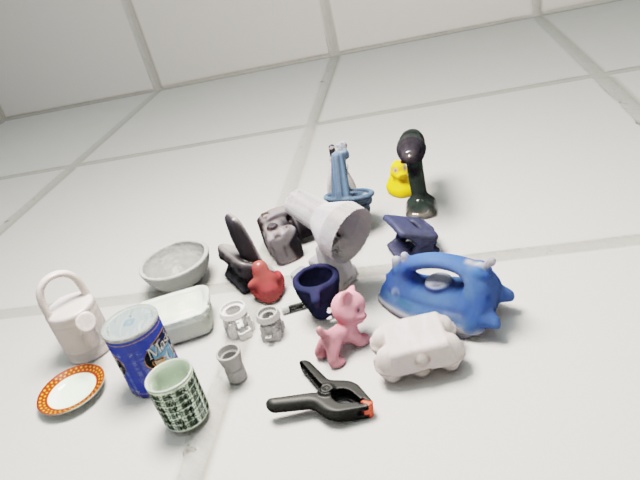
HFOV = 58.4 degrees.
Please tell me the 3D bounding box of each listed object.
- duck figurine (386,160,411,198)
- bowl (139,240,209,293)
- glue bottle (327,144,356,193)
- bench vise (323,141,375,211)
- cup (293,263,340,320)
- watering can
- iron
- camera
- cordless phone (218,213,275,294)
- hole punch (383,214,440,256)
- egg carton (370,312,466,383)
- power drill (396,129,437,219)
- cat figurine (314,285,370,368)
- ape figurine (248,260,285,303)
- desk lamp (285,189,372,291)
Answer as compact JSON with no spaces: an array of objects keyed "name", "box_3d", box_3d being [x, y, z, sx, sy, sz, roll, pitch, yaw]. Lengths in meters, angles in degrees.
[{"name":"duck figurine","box_3d":[0.208,-0.169,1.501,0.077,0.086,0.104,-15,30,-2]},{"name":"bowl","box_3d":[-0.329,0.072,1.335,0.167,0.075,0.167,-11,30,6]},{"name":"glue bottle","box_3d":[0.048,-0.166,1.477,0.078,0.173,0.037,-9,30,9]},{"name":"bench vise","box_3d":[0.062,-0.102,1.315,0.121,0.220,0.207,-9,30,9]},{"name":"cup","box_3d":[0.001,0.113,1.105,0.091,0.095,0.117,-11,30,6]},{"name":"watering can","box_3d":[-0.495,0.148,1.158,0.172,0.194,0.101,3,34,27]},{"name":"iron","box_3d":[0.207,0.076,1.032,0.257,0.142,0.119,7,36,33]},{"name":"camera","box_3d":[-0.071,-0.029,1.369,0.137,0.101,0.142,-21,31,-11]},{"name":"cordless phone","box_3d":[-0.178,0.010,1.265,0.094,0.185,0.147,-30,34,-25]},{"name":"hole punch","box_3d":[0.197,-0.017,1.244,0.101,0.091,0.108,-20,30,-9]},{"name":"egg carton","box_3d":[0.160,0.179,0.952,0.150,0.069,0.107,-13,30,2]},{"name":"power drill","box_3d":[0.226,-0.160,1.354,0.075,0.209,0.229,-7,31,12]},{"name":"cat figurine","box_3d":[0.039,0.142,1.017,0.067,0.118,0.128,17,43,42]},{"name":"ape figurine","box_3d":[-0.117,0.082,1.211,0.078,0.092,0.076,-14,30,1]},{"name":"desk lamp","box_3d":[0.011,0.004,1.165,0.202,0.214,0.118,18,43,43]}]
